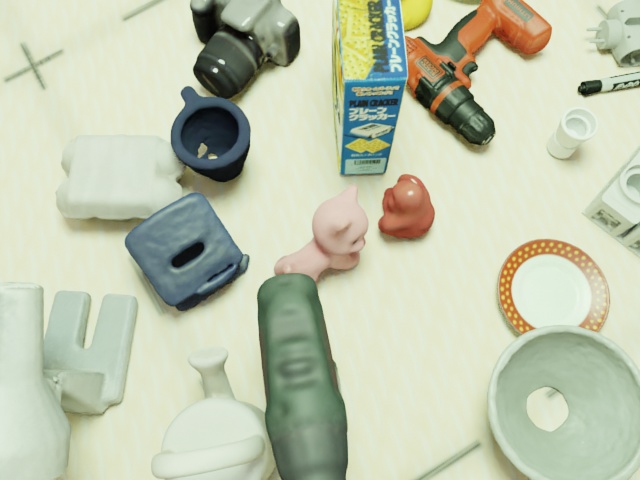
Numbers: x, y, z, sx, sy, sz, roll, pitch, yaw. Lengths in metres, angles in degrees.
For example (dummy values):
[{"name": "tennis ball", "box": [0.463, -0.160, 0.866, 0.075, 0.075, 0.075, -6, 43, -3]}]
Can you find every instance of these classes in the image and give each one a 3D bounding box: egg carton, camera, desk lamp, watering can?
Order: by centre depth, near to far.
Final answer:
[{"name": "watering can", "box": [-0.100, 0.193, 0.539, 0.101, 0.194, 0.172, -28, 74, -8]}, {"name": "desk lamp", "box": [-0.274, 0.129, 0.550, 0.118, 0.213, 0.203, 3, 72, 2]}, {"name": "egg carton", "box": [-0.237, -0.073, 0.689, 0.150, 0.069, 0.107, -1, 72, 0]}, {"name": "camera", "box": [-0.115, -0.262, 0.732, 0.143, 0.101, 0.137, 31, 75, 10]}]

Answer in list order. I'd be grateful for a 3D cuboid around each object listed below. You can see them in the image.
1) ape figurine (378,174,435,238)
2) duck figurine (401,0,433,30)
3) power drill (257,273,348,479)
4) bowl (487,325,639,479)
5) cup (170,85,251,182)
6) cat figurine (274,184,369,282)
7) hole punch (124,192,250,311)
[{"name": "ape figurine", "box": [0.100, -0.043, 0.666, 0.076, 0.092, 0.078, 43, 78, 13]}, {"name": "duck figurine", "box": [0.101, -0.332, 0.760, 0.104, 0.086, 0.077, 4, 72, 2]}, {"name": "power drill", "box": [-0.012, 0.155, 0.543, 0.075, 0.208, 0.229, -11, 73, -3]}, {"name": "bowl", "box": [0.251, 0.177, 0.605, 0.167, 0.075, 0.167, 0, 72, 0]}, {"name": "cup", "box": [-0.130, -0.120, 0.690, 0.092, 0.095, 0.117, -29, 74, -8]}, {"name": "cat figurine", "box": [0.006, 0.002, 0.639, 0.128, 0.118, 0.067, -40, 76, -11]}, {"name": "hole punch", "box": [-0.147, 0.014, 0.650, 0.109, 0.091, 0.101, -35, 75, -10]}]
